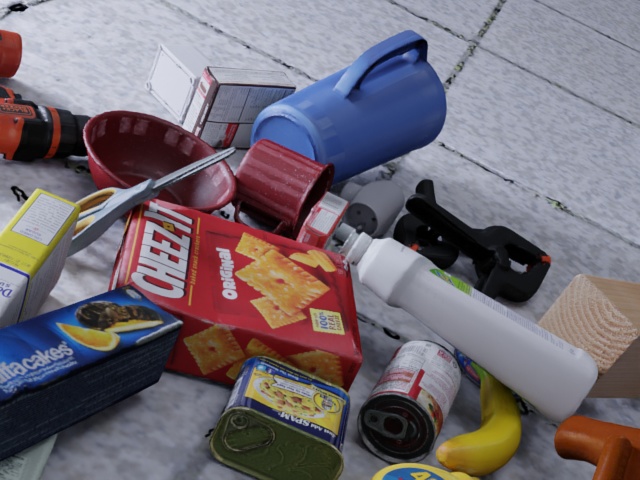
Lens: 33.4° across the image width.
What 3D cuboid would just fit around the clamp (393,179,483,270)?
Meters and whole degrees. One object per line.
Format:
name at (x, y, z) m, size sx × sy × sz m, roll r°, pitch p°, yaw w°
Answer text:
clamp at (0.127, -0.015, 1.231) m, size 0.120 × 0.039 × 0.171 m, roll 39°, pitch 32°, yaw 22°

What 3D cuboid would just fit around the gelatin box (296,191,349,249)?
gelatin box at (-0.007, 0.001, 1.069) m, size 0.030 × 0.073 × 0.089 m, roll 27°, pitch 30°, yaw 3°

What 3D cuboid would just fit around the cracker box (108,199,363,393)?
cracker box at (-0.075, 0.051, 0.940) m, size 0.213 × 0.072 × 0.164 m, roll 17°, pitch 30°, yaw -13°

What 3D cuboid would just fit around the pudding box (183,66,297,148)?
pudding box at (-0.093, -0.151, 1.230) m, size 0.113 × 0.090 × 0.039 m, roll -4°, pitch 41°, yaw -40°

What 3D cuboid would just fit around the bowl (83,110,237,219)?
bowl at (-0.166, -0.060, 1.060) m, size 0.162 × 0.055 × 0.162 m, roll 22°, pitch 29°, yaw -14°

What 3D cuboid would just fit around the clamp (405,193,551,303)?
clamp at (0.191, 0.035, 1.184) m, size 0.209 × 0.036 × 0.164 m, roll 10°, pitch 55°, yaw -41°

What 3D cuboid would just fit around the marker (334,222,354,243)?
marker at (-0.018, -0.033, 1.170) m, size 0.121 × 0.020 × 0.020 m, roll 29°, pitch 30°, yaw 7°

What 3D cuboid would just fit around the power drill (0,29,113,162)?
power drill at (-0.316, -0.150, 1.095) m, size 0.184 × 0.057 × 0.188 m, roll 3°, pitch 35°, yaw -40°

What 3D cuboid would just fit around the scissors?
scissors at (-0.164, -0.029, 0.925) m, size 0.016 × 0.202 × 0.096 m, roll 54°, pitch 44°, yaw -26°

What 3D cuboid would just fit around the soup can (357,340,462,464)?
soup can at (0.079, 0.138, 0.923) m, size 0.068 × 0.069 × 0.102 m, roll 29°, pitch 30°, yaw 7°

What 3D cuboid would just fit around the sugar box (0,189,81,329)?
sugar box at (-0.240, 0.042, 0.809) m, size 0.048 × 0.093 × 0.176 m, roll 24°, pitch 29°, yaw -2°

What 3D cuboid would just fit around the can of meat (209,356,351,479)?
can of meat at (-0.028, 0.145, 0.843) m, size 0.102 × 0.057 × 0.084 m, roll 24°, pitch 27°, yaw -4°

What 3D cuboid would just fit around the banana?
banana at (0.145, 0.167, 0.941) m, size 0.069 × 0.037 × 0.197 m, roll 33°, pitch 21°, yaw 5°

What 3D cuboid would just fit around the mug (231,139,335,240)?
mug at (-0.047, -0.046, 1.113) m, size 0.081 × 0.093 × 0.117 m, roll 26°, pitch 59°, yaw 11°

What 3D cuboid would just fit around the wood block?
wood block at (0.323, 0.103, 1.103) m, size 0.205 × 0.091 × 0.090 m, roll 8°, pitch 33°, yaw -45°

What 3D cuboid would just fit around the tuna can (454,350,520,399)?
tuna can at (0.180, 0.117, 1.065) m, size 0.086 × 0.034 × 0.086 m, roll 19°, pitch 30°, yaw -12°

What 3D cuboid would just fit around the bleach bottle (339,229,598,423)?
bleach bottle at (0.130, 0.069, 0.981) m, size 0.251 × 0.068 × 0.102 m, roll 33°, pitch 6°, yaw 4°

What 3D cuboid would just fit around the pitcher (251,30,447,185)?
pitcher at (0.036, -0.145, 1.246) m, size 0.145 × 0.149 × 0.242 m, roll -7°, pitch 16°, yaw 42°

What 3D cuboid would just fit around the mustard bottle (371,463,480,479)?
mustard bottle at (0.066, 0.217, 0.797) m, size 0.096 × 0.058 × 0.191 m, roll 43°, pitch 33°, yaw 26°
